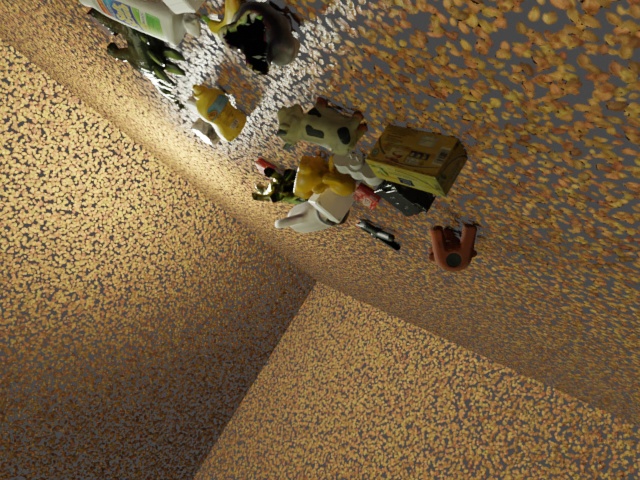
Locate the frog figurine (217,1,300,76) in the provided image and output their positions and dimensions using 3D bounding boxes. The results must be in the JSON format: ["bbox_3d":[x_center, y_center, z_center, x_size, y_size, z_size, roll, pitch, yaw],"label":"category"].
[{"bbox_3d":[-0.099,-0.371,0.951,0.138,0.120,0.162,23,-157,7],"label":"frog figurine"}]

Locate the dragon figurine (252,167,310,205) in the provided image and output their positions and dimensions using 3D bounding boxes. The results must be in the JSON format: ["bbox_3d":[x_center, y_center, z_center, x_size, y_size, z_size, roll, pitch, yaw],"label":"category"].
[{"bbox_3d":[-0.079,-0.167,1.816,0.411,0.122,0.241,11,178,28],"label":"dragon figurine"}]

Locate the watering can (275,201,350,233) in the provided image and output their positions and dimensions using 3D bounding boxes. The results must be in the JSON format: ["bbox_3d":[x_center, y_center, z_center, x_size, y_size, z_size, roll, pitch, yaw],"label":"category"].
[{"bbox_3d":[0.005,-0.087,1.738,0.223,0.104,0.350,-13,-179,39],"label":"watering can"}]
